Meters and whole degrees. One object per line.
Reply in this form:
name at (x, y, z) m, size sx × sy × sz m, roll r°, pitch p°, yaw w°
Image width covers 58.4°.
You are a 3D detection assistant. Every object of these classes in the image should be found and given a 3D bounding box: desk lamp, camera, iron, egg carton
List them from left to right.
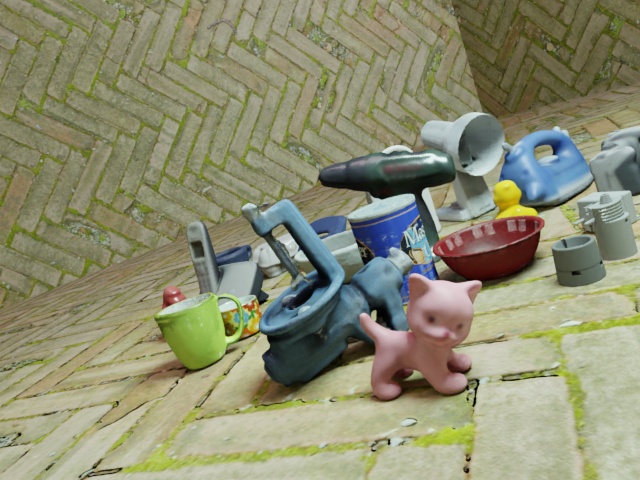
egg carton at (-0.080, 0.031, 1.312) m, size 0.150 × 0.069 × 0.107 m, roll -24°, pitch 11°, yaw -23°
desk lamp at (0.290, -0.152, 1.186) m, size 0.118 × 0.214 × 0.202 m, roll -23°, pitch 11°, yaw -21°
iron at (0.442, -0.152, 1.115) m, size 0.259 × 0.141 × 0.118 m, roll -26°, pitch 12°, yaw -32°
camera at (0.552, -0.142, 0.974) m, size 0.143 × 0.101 × 0.136 m, roll -27°, pitch 13°, yaw -38°

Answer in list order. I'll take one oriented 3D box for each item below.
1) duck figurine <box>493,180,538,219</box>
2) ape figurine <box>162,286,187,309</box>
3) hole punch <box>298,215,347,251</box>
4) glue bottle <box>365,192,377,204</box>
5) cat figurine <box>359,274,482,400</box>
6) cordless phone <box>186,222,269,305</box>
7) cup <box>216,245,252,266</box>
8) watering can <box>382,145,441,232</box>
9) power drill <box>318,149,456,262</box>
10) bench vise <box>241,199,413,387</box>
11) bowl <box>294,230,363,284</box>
duck figurine at (0.330, -0.060, 0.993) m, size 0.077 × 0.086 × 0.104 m, roll -18°, pitch 10°, yaw 6°
ape figurine at (-0.267, 0.130, 1.068) m, size 0.078 × 0.092 × 0.076 m, roll -27°, pitch 13°, yaw -36°
hole punch at (0.011, 0.004, 1.223) m, size 0.108 × 0.091 × 0.101 m, roll -14°, pitch 12°, yaw 28°
glue bottle at (0.128, -0.099, 1.320) m, size 0.037 × 0.173 × 0.078 m, roll -21°, pitch 11°, yaw -7°
cat figurine at (0.099, 0.085, 0.559) m, size 0.127 × 0.118 × 0.067 m, roll -14°, pitch 12°, yaw 26°
cordless phone at (-0.187, 0.050, 1.082) m, size 0.147 × 0.185 × 0.094 m, roll -12°, pitch 13°, yaw 35°
cup at (-0.178, 0.067, 1.232) m, size 0.091 × 0.095 × 0.118 m, roll -11°, pitch 13°, yaw 38°
watering can at (0.168, -0.097, 1.175) m, size 0.101 × 0.194 × 0.172 m, roll -23°, pitch 11°, yaw -21°
power drill at (0.131, -0.056, 0.988) m, size 0.229 × 0.208 × 0.076 m, roll -16°, pitch 11°, yaw 15°
bench vise at (0.001, 0.040, 0.688) m, size 0.208 × 0.220 × 0.121 m, roll -26°, pitch 12°, yaw -32°
bowl at (0.042, 0.037, 1.041) m, size 0.167 × 0.075 × 0.167 m, roll -19°, pitch 10°, yaw 4°
